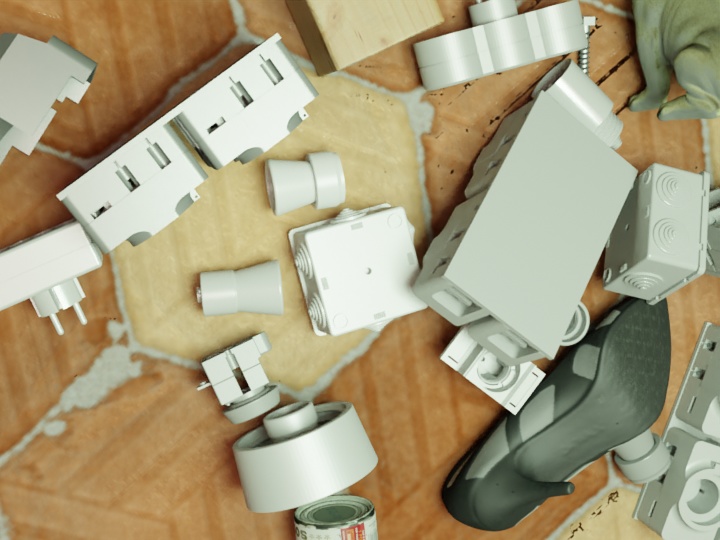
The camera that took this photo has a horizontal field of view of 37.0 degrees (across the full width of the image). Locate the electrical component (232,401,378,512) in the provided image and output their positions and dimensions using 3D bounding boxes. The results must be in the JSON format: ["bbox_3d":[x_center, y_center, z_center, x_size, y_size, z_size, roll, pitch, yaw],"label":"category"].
[{"bbox_3d":[-0.047,0.136,0.833,0.108,0.108,0.060,-20,95,-9],"label":"electrical component"}]

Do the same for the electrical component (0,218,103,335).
[{"bbox_3d":[-0.231,0.011,0.806,0.083,0.047,0.075,-25,102,-9],"label":"electrical component"}]

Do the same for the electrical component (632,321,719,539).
[{"bbox_3d":[0.328,0.153,0.937,0.105,0.060,0.186,19,93,-14],"label":"electrical component"}]

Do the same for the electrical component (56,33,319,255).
[{"bbox_3d":[-0.124,-0.089,0.786,0.186,0.105,0.060,-37,103,-5],"label":"electrical component"}]

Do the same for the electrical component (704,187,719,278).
[{"bbox_3d":[0.340,-0.040,0.850,0.105,0.186,0.060,-30,103,-7],"label":"electrical component"}]

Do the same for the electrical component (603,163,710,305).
[{"bbox_3d":[0.237,-0.029,0.868,0.048,0.099,0.099,13,69,-9],"label":"electrical component"}]

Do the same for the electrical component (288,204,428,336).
[{"bbox_3d":[0.000,0.000,0.848,0.100,0.048,0.099,-17,97,-15],"label":"electrical component"}]

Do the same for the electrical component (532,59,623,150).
[{"bbox_3d":[0.184,-0.129,0.879,0.081,0.043,0.043,42,87,-14],"label":"electrical component"}]

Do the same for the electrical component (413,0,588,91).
[{"bbox_3d":[0.108,-0.195,0.850,0.138,0.052,0.073,-17,100,-10],"label":"electrical component"}]

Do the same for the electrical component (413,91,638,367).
[{"bbox_3d":[0.129,-0.031,0.839,0.105,0.060,0.186,37,63,-14],"label":"electrical component"}]

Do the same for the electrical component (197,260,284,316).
[{"bbox_3d":[-0.094,0.016,0.840,0.065,0.044,0.044,-5,98,-7],"label":"electrical component"}]

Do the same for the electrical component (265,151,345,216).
[{"bbox_3d":[-0.043,-0.068,0.837,0.055,0.045,0.045,-10,99,-11],"label":"electrical component"}]

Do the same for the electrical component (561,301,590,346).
[{"bbox_3d":[0.163,0.039,0.894,0.040,0.046,0.040,-2,97,-12],"label":"electrical component"}]

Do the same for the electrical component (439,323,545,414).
[{"bbox_3d":[0.104,0.076,0.877,0.081,0.064,0.042,38,88,-14],"label":"electrical component"}]

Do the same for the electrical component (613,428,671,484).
[{"bbox_3d":[0.236,0.149,0.925,0.045,0.045,0.055,-34,103,-6],"label":"electrical component"}]

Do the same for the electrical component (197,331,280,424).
[{"bbox_3d":[-0.093,0.087,0.847,0.066,0.048,0.055,-25,94,-8],"label":"electrical component"}]
